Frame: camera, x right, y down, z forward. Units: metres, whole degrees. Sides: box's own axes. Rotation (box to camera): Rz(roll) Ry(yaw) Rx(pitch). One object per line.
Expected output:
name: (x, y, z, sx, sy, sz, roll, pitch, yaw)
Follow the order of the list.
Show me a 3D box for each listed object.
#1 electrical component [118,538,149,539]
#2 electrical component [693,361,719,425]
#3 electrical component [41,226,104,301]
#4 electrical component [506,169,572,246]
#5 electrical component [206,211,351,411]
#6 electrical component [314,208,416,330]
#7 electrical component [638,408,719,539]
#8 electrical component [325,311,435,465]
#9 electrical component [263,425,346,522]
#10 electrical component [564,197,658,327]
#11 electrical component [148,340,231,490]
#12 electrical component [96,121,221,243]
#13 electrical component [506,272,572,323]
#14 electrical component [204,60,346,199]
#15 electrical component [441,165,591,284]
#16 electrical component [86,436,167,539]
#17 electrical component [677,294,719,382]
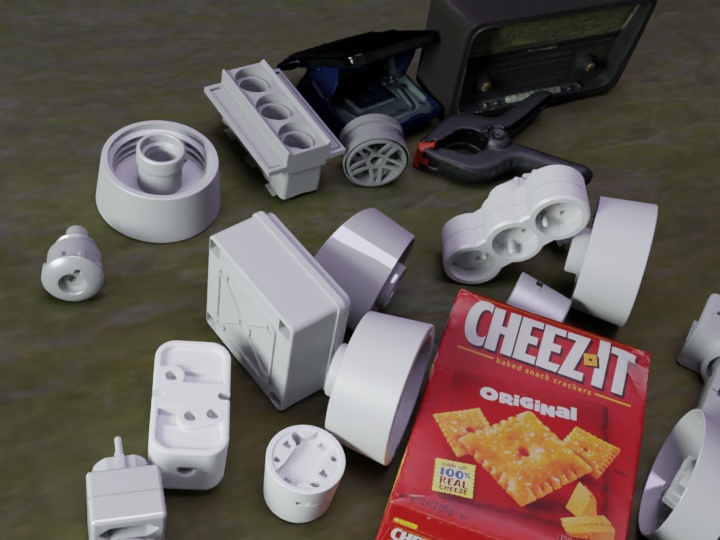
electrical component: (-0.150, 0.203, 0.679, 0.055, 0.055, 0.047, -5, 54, -17)
electrical component: (0.296, 0.121, 0.855, 0.056, 0.050, 0.089, 27, 49, 13)
electrical component: (-0.228, -0.009, 0.858, 0.048, 0.048, 0.062, 1, 42, -12)
electrical component: (0.161, -0.057, 0.980, 0.057, 0.058, 0.078, -7, 51, -22)
electrical component: (-0.065, 0.031, 0.815, 0.056, 0.108, 0.108, -27, 59, -29)
electrical component: (0.000, 0.000, 0.866, 0.064, 0.099, 0.099, 29, 49, 6)
electrical component: (0.242, 0.158, 0.780, 0.064, 0.099, 0.099, 36, 51, 11)
electrical component: (0.009, 0.082, 0.790, 0.060, 0.108, 0.108, 18, 47, 11)
electrical component: (-0.041, 0.145, 0.759, 0.055, 0.047, 0.055, 7, 48, -7)
electrical component: (0.209, -0.011, 0.919, 0.060, 0.108, 0.108, 16, 47, 9)
electrical component: (-0.122, 0.106, 0.768, 0.054, 0.059, 0.095, 4, 48, -10)
electrical component: (-0.172, -0.083, 0.924, 0.108, 0.060, 0.108, 6, 48, -7)
electrical component: (0.144, 0.037, 0.895, 0.047, 0.055, 0.055, 27, 49, 7)
electrical component: (-0.080, -0.127, 0.983, 0.079, 0.063, 0.121, -20, 56, -27)
electrical component: (0.130, -0.050, 0.924, 0.052, 0.138, 0.073, 38, 36, -34)
electrical component: (-0.158, 0.149, 0.717, 0.047, 0.065, 0.076, -4, 50, -16)
electrical component: (0.322, 0.071, 0.906, 0.089, 0.050, 0.055, 28, 48, 12)
